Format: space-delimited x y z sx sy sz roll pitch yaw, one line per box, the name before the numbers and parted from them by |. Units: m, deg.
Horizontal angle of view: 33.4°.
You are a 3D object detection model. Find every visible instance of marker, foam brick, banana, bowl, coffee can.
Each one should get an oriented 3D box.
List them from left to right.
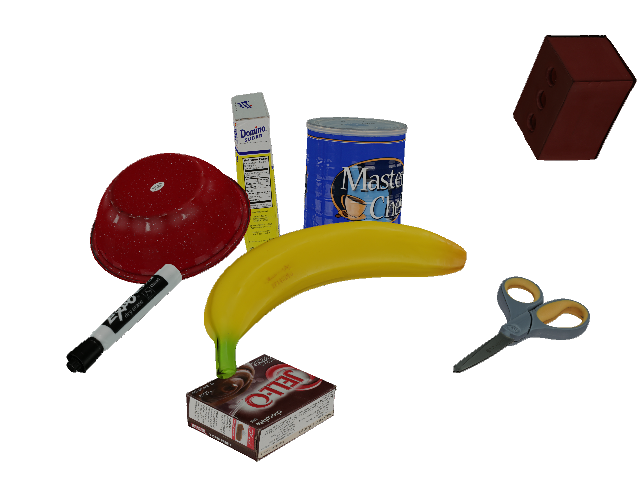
marker | -0.152 0.060 0.826 0.020 0.020 0.121 0 35 42
bowl | -0.151 -0.034 1.026 0.162 0.162 0.055 0 -44 12
banana | 0.001 0.022 0.655 0.197 0.070 0.037 -23 -17 -32
coffee can | 0.034 -0.052 1.100 0.103 0.140 0.103 2 13 -1
foam brick | 0.181 -0.102 0.768 0.051 0.053 0.078 -5 -41 -18

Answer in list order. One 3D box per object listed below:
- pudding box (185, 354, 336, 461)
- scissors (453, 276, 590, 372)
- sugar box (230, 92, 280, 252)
pudding box | -0.054 0.152 0.983 0.090 0.039 0.113 18 28 34
scissors | 0.162 0.072 0.957 0.201 0.016 0.096 -8 37 -38
sugar box | -0.078 -0.079 1.277 0.048 0.176 0.093 -9 25 -5
